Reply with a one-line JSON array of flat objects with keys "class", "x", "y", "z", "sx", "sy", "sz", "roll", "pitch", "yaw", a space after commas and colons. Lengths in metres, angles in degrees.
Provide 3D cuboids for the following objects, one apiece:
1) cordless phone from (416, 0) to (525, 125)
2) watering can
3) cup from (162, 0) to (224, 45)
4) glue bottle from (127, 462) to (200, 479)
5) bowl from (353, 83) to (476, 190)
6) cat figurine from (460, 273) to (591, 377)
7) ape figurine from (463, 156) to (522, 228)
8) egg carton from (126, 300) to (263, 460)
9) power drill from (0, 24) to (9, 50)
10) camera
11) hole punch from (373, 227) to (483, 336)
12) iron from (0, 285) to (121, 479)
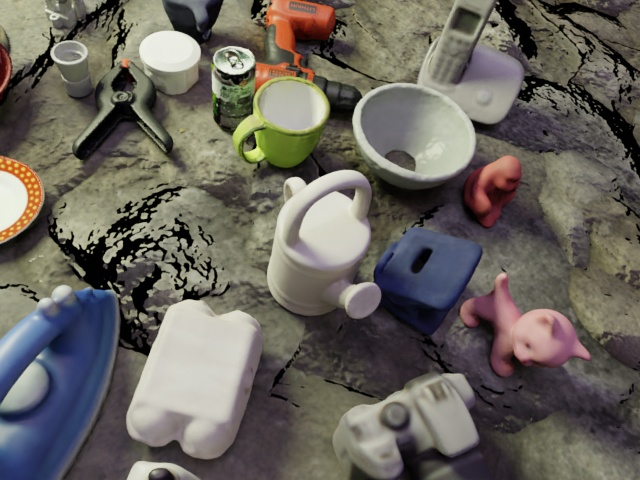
[{"class": "cordless phone", "x": 0.228, "y": -0.263, "z": 0.809, "sx": 0.147, "sy": 0.185, "sz": 0.094, "roll": 20, "pitch": 57, "yaw": 2}, {"class": "watering can", "x": 0.007, "y": 0.001, "z": 0.598, "sx": 0.172, "sy": 0.194, "sz": 0.101, "roll": 41, "pitch": 60, "yaw": 15}, {"class": "cup", "x": -0.178, "y": -0.319, "z": 0.819, "sx": 0.092, "sy": 0.095, "sz": 0.117, "roll": -13, "pitch": 62, "yaw": -18}, {"class": "glue bottle", "x": -0.124, "y": 0.203, "z": 0.461, "sx": 0.078, "sy": 0.173, "sz": 0.037, "roll": 17, "pitch": 57, "yaw": 0}, {"class": "bowl", "x": 0.119, "y": -0.127, "z": 0.770, "sx": 0.167, "sy": 0.075, "sz": 0.167, "roll": 5, "pitch": 58, "yaw": -8}, {"class": "cat figurine", "x": 0.226, "y": 0.094, "z": 0.629, "sx": 0.067, "sy": 0.118, "sz": 0.127, "roll": -21, "pitch": 65, "yaw": -22}, {"class": "ape figurine", "x": 0.231, "y": -0.073, "z": 0.748, "sx": 0.078, "sy": 0.092, "sz": 0.076, "roll": -13, "pitch": 62, "yaw": -18}, {"class": "egg carton", "x": -0.119, "y": 0.134, "z": 0.566, "sx": 0.107, "sy": 0.069, "sz": 0.150, "roll": 14, "pitch": 57, "yaw": -2}, {"class": "power drill", "x": -0.462, "y": -0.322, "z": 0.698, "sx": 0.230, "sy": 0.208, "sz": 0.075, "roll": -22, "pitch": 65, "yaw": -22}, {"class": "camera", "x": 0.104, "y": 0.208, "z": 0.545, "sx": 0.143, "sy": 0.101, "sz": 0.136, "roll": -17, "pitch": 63, "yaw": -20}, {"class": "hole punch", "x": 0.118, "y": 0.039, "z": 0.658, "sx": 0.101, "sy": 0.091, "sz": 0.109, "roll": 32, "pitch": 58, "yaw": 10}, {"class": "iron", "x": -0.260, "y": 0.123, "z": 0.503, "sx": 0.118, "sy": 0.141, "sz": 0.258, "roll": 21, "pitch": 57, "yaw": 3}]
